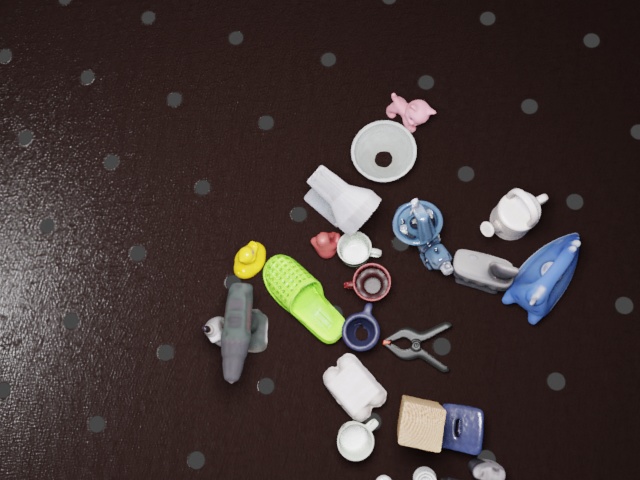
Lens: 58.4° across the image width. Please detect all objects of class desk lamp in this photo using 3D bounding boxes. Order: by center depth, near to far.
[{"bbox_3d":[0.047,-0.097,1.407,0.203,0.213,0.118,39,85,12],"label":"desk lamp"}]

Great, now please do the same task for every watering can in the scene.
[{"bbox_3d":[0.466,-0.060,1.365,0.101,0.194,0.173,38,85,12],"label":"watering can"}]

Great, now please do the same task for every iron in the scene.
[{"bbox_3d":[0.552,0.070,1.356,0.118,0.141,0.258,38,85,12],"label":"iron"}]

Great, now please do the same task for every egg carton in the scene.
[{"bbox_3d":[0.082,0.358,1.387,0.107,0.069,0.150,-43,78,-3],"label":"egg carton"}]

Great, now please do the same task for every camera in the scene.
[{"bbox_3d":[0.341,0.572,1.300,0.136,0.101,0.143,10,80,8],"label":"camera"}]

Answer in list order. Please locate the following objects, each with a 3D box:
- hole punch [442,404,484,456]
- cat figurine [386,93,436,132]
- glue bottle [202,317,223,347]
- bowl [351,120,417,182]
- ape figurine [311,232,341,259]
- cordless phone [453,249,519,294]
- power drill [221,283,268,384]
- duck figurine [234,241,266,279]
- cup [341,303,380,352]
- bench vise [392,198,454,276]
[{"bbox_3d":[0.327,0.440,1.333,0.101,0.091,0.109,6,79,7],"label":"hole punch"},{"bbox_3d":[0.234,-0.339,1.485,0.127,0.118,0.067,38,85,12],"label":"cat figurine"},{"bbox_3d":[-0.256,0.222,1.397,0.037,0.173,0.078,-28,77,0],"label":"glue bottle"},{"bbox_3d":[0.167,-0.221,1.491,0.167,0.075,0.167,-1,79,6],"label":"bowl"},{"bbox_3d":[0.013,0.005,1.453,0.077,0.092,0.076,10,80,8],"label":"ape figurine"},{"bbox_3d":[0.392,0.064,1.353,0.147,0.185,0.094,12,80,9],"label":"cordless phone"},{"bbox_3d":[-0.182,0.222,1.371,0.075,0.208,0.230,-1,79,6],"label":"power drill"},{"bbox_3d":[-0.187,0.048,1.469,0.077,0.086,0.104,31,84,11],"label":"duck figurine"},{"bbox_3d":[0.105,0.213,1.400,0.091,0.095,0.118,16,81,9],"label":"cup"},{"bbox_3d":[0.262,-0.022,1.366,0.207,0.220,0.121,40,86,12],"label":"bench vise"}]
